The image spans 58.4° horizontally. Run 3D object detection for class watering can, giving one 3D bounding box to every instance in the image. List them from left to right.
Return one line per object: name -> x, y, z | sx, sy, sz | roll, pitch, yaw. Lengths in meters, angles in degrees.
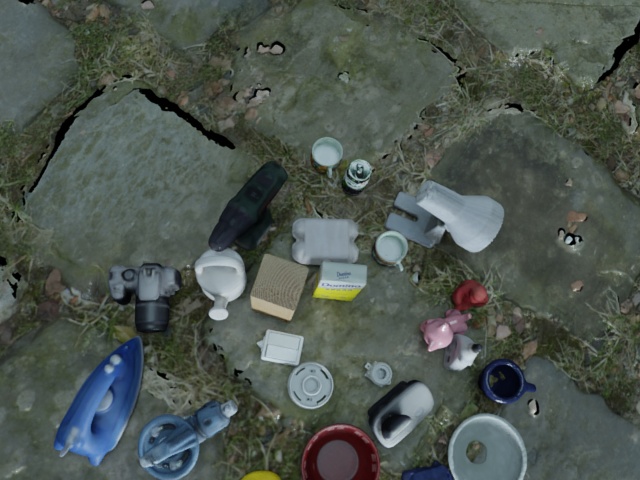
watering can -> -0.201, 0.072, 1.170 | 0.101, 0.194, 0.173 | -20, 79, -10

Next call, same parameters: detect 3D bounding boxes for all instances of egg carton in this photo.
egg carton -> 0.012, 0.005, 1.275 | 0.150, 0.069, 0.107 | 0, 76, -6

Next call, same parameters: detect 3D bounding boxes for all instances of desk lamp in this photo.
desk lamp -> 0.266, -0.050, 1.242 | 0.203, 0.213, 0.118 | 23, 75, 0

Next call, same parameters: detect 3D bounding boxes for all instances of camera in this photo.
camera -> -0.365, 0.121, 1.189 | 0.143, 0.100, 0.137 | 0, 76, -6

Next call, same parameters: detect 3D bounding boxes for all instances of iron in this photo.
iron -> -0.425, 0.301, 1.115 | 0.118, 0.141, 0.258 | 22, 75, 0

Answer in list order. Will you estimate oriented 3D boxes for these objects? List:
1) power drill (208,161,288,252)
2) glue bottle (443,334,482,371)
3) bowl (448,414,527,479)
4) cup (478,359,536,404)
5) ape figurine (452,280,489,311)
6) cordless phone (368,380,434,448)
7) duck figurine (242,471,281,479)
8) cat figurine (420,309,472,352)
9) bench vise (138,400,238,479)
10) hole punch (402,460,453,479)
power drill -> -0.150, -0.050, 1.200 | 0.075, 0.208, 0.230 | 32, 75, 3
glue bottle -> 0.302, 0.232, 1.195 | 0.037, 0.173, 0.078 | 16, 75, -1
bowl -> 0.338, 0.449, 1.194 | 0.167, 0.074, 0.167 | 2, 76, -6
cup -> 0.391, 0.306, 1.226 | 0.118, 0.095, 0.092 | 13, 75, -3
ape figurine -> 0.340, 0.122, 1.269 | 0.078, 0.092, 0.076 | 20, 75, 0
cordless phone -> 0.174, 0.348, 1.145 | 0.148, 0.185, 0.094 | -41, 83, -14
duck figurine -> -0.123, 0.500, 1.126 | 0.104, 0.086, 0.077 | -20, 78, -10
cat figurine -> 0.269, 0.191, 1.230 | 0.128, 0.117, 0.067 | -25, 79, -11
bench vise -> -0.262, 0.362, 1.077 | 0.121, 0.219, 0.207 | 40, 75, 5
hole punch -> 0.226, 0.513, 1.158 | 0.101, 0.091, 0.108 | -8, 77, -8
